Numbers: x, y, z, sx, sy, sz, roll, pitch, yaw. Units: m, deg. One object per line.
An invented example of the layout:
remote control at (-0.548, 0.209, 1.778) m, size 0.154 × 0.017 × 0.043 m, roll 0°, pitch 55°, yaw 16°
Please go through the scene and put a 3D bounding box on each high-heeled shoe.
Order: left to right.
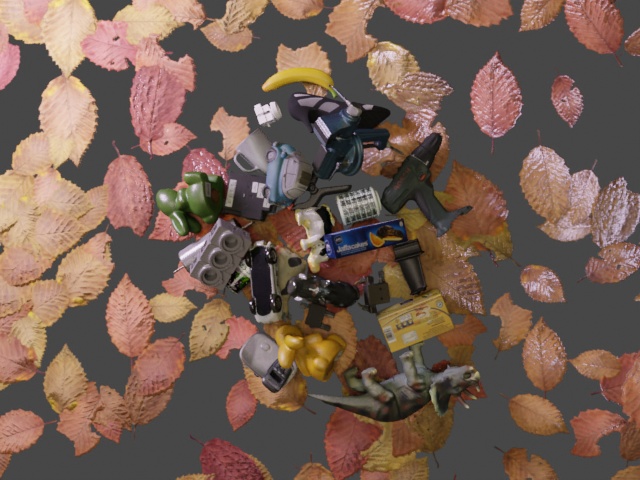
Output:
high-heeled shoe at (0.045, -0.339, 1.382) m, size 0.249 × 0.086 × 0.145 m, roll -12°, pitch 57°, yaw -13°

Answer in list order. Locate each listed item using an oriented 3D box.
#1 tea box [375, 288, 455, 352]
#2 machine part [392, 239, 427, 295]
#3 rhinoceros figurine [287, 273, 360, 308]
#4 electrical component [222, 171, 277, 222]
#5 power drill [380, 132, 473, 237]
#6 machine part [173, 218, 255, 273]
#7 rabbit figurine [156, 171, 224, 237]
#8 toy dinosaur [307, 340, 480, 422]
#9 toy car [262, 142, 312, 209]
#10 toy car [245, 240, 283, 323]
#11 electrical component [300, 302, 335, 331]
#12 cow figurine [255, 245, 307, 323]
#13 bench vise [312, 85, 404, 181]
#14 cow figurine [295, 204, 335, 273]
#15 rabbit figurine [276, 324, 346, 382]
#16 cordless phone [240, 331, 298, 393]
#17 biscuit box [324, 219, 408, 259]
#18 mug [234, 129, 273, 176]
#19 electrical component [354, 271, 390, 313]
tea box at (0.234, 0.199, 1.337) m, size 0.170 × 0.068 × 0.098 m, roll -21°, pitch 96°, yaw 2°
machine part at (0.234, 0.070, 1.360) m, size 0.084 × 0.039 × 0.138 m, roll -14°, pitch 86°, yaw -2°
rhinoceros figurine at (0.005, 0.128, 1.315) m, size 0.190 × 0.112 × 0.073 m, roll 15°, pitch 92°, yaw -27°
electrical component at (-0.175, -0.109, 1.381) m, size 0.134 × 0.058 × 0.114 m, roll 12°, pitch 91°, yaw 4°
power drill at (0.282, -0.126, 1.341) m, size 0.207 × 0.086 × 0.232 m, roll 45°, pitch 93°, yaw 0°
machine part at (-0.271, 0.018, 1.374) m, size 0.243 × 0.079 × 0.079 m, roll -31°, pitch 87°, yaw 2°
rabbit figurine at (-0.338, -0.092, 1.381) m, size 0.170 × 0.121 × 0.159 m, roll -5°, pitch 95°, yaw 22°
toy dinosaur at (0.189, 0.378, 1.322) m, size 0.405 × 0.131 × 0.192 m, roll -24°, pitch 87°, yaw 9°
toy car at (-0.074, -0.159, 1.319) m, size 0.103 × 0.109 × 0.161 m, roll 5°, pitch 81°, yaw 36°
toy car at (-0.135, 0.101, 1.301) m, size 0.074 × 0.056 × 0.201 m, roll -10°, pitch 80°, yaw 20°
electrical component at (-0.012, 0.195, 1.380) m, size 0.094 × 0.021 × 0.063 m, roll 19°, pitch 91°, yaw 4°
cow figurine at (-0.102, 0.122, 1.361) m, size 0.127 × 0.085 × 0.195 m, roll 31°, pitch 90°, yaw 10°
bench vise at (0.085, -0.244, 1.300) m, size 0.129 × 0.240 × 0.223 m, roll 50°, pitch 136°, yaw 36°
cow figurine at (-0.003, -0.003, 1.357) m, size 0.098 × 0.068 × 0.167 m, roll -14°, pitch 102°, yaw -4°
rabbit figurine at (-0.045, 0.273, 1.331) m, size 0.173 × 0.162 × 0.121 m, roll 33°, pitch 104°, yaw 21°
cordless phone at (-0.137, 0.307, 1.306) m, size 0.146 × 0.184 × 0.088 m, roll 40°, pitch 96°, yaw 3°
biscuit box at (0.112, -0.003, 1.324) m, size 0.203 × 0.059 × 0.062 m, roll -13°, pitch 92°, yaw -17°
mug at (-0.157, -0.211, 1.365) m, size 0.107 × 0.081 × 0.109 m, roll 47°, pitch 62°, yaw -7°
electrical component at (0.133, 0.134, 1.364) m, size 0.078 × 0.045 × 0.102 m, roll -12°, pitch 91°, yaw -25°
